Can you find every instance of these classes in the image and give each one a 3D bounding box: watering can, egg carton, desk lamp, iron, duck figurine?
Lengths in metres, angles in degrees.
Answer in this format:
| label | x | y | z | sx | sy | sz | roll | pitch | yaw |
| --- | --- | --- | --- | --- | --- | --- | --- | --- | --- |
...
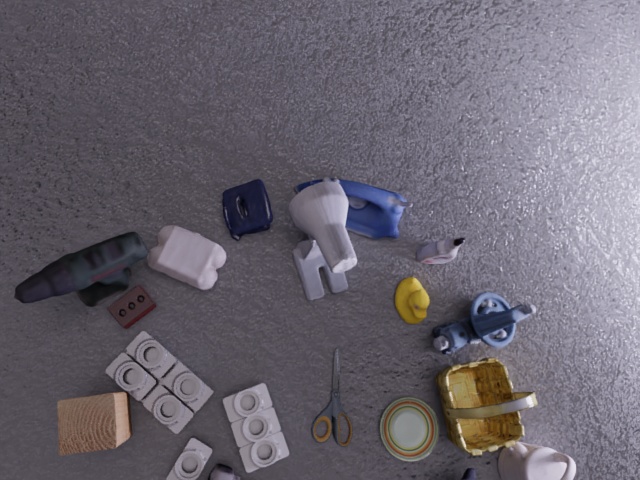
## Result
| label | x | y | z | sx | sy | sz | roll | pitch | yaw |
| --- | --- | --- | --- | --- | --- | --- | --- | --- | --- |
| watering can | 0.463 | 0.480 | 1.177 | 0.173 | 0.194 | 0.101 | 24 | 73 | -5 |
| egg carton | -0.277 | 0.035 | 1.198 | 0.150 | 0.069 | 0.107 | 23 | 73 | -5 |
| desk lamp | 0.011 | 0.004 | 1.189 | 0.118 | 0.213 | 0.203 | -16 | 80 | -15 |
| iron | 0.075 | -0.094 | 1.264 | 0.258 | 0.141 | 0.119 | 17 | 74 | -7 |
| duck figurine | 0.212 | 0.131 | 1.267 | 0.077 | 0.086 | 0.104 | -4 | 77 | -12 |

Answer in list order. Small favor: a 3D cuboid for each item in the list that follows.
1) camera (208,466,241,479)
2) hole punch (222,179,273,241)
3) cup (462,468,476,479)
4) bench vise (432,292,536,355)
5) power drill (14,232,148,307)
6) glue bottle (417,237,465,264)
| label | x | y | z | sx | sy | sz | roll | pitch | yaw |
| --- | --- | --- | --- | --- | --- | --- | --- | --- | --- |
| camera | -0.164 | 0.518 | 1.087 | 0.137 | 0.100 | 0.143 | 20 | 73 | -6 |
| hole punch | -0.158 | -0.065 | 1.236 | 0.101 | 0.091 | 0.108 | -14 | 80 | -14 |
| cup | 0.279 | 0.523 | 1.180 | 0.092 | 0.095 | 0.118 | 26 | 73 | -4 |
| bench vise | 0.350 | 0.190 | 1.211 | 0.208 | 0.219 | 0.121 | -40 | 87 | -17 |
| power drill | -0.435 | 0.067 | 1.085 | 0.230 | 0.208 | 0.075 | -30 | 84 | -17 |
| glue bottle | 0.276 | 0.019 | 1.262 | 0.078 | 0.173 | 0.037 | -2 | 77 | -12 |
